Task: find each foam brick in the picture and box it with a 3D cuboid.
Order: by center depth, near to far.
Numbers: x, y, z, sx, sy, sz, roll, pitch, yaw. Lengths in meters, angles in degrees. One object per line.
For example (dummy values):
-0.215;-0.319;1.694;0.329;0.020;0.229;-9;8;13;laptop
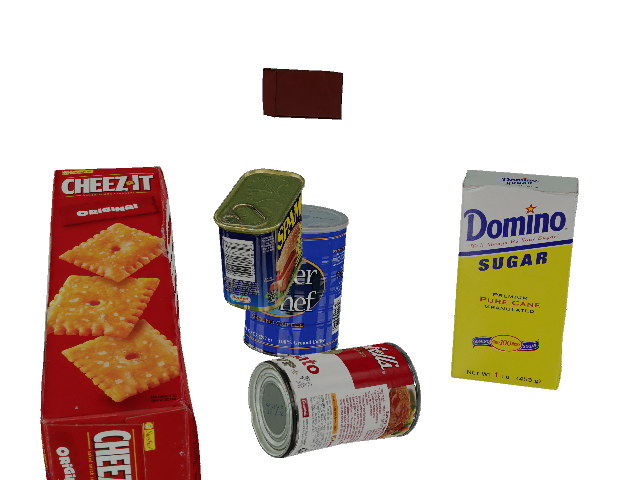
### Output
-0.020;-0.159;1.160;0.078;0.051;0.053;0;11;-18;foam brick

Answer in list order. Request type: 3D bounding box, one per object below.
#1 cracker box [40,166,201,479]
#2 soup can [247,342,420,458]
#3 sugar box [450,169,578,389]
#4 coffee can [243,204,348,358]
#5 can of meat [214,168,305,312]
-0.106;0.081;0.580;0.072;0.164;0.214;-4;34;-9;cracker box
0.009;0.111;0.743;0.102;0.068;0.069;-5;2;-30;soup can
0.160;0.033;0.887;0.093;0.176;0.048;5;23;13;sugar box
-0.027;0.040;1.122;0.103;0.140;0.103;4;14;-1;coffee can
-0.049;0.000;0.909;0.057;0.084;0.102;8;32;13;can of meat
